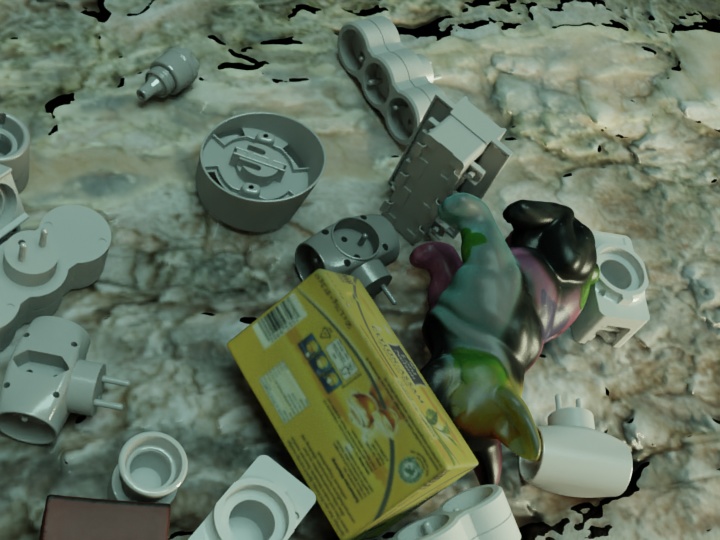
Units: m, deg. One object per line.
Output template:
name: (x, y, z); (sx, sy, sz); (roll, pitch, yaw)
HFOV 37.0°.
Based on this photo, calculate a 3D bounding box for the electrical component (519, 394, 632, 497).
electrical component: (0.168, 0.135, 0.851); (0.077, 0.043, 0.079); (12, 53, -15)

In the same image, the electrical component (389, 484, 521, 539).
electrical component: (0.058, 0.212, 0.747); (0.138, 0.052, 0.073); (-24, 93, -33)

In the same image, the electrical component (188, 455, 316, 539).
electrical component: (-0.076, 0.174, 0.714); (0.050, 0.055, 0.089); (38, 51, 6)

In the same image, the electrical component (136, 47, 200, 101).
electrical component: (-0.168, -0.165, 0.926); (0.035, 0.035, 0.061); (38, 54, 6)

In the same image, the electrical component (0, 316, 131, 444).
electrical component: (-0.198, 0.078, 0.734); (0.079, 0.043, 0.077); (11, 53, -2)

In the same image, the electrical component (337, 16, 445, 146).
electrical component: (0.044, -0.183, 1.014); (0.074, 0.052, 0.138); (-20, 66, -33)

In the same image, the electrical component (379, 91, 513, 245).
electrical component: (0.066, -0.079, 0.907); (0.079, 0.121, 0.063); (41, 54, 8)

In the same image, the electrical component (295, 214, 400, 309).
electrical component: (0.000, 0.000, 0.874); (0.077, 0.044, 0.079); (-23, 68, -33)

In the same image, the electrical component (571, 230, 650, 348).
electrical component: (0.216, 0.014, 0.946); (0.050, 0.055, 0.089); (8, 55, -18)

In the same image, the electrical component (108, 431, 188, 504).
electrical component: (-0.141, 0.138, 0.712); (0.045, 0.055, 0.045); (11, 54, -15)

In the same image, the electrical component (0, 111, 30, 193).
electrical component: (-0.279, -0.088, 0.818); (0.055, 0.047, 0.055); (11, 54, -15)

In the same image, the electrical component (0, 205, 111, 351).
electrical component: (-0.233, -0.003, 0.760); (0.052, 0.073, 0.138); (41, 52, 8)

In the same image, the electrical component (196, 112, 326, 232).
electrical component: (-0.084, -0.082, 0.883); (0.099, 0.064, 0.099); (11, 53, -16)

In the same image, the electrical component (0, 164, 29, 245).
electrical component: (-0.303, -0.029, 0.752); (0.063, 0.078, 0.121); (18, 45, 28)
